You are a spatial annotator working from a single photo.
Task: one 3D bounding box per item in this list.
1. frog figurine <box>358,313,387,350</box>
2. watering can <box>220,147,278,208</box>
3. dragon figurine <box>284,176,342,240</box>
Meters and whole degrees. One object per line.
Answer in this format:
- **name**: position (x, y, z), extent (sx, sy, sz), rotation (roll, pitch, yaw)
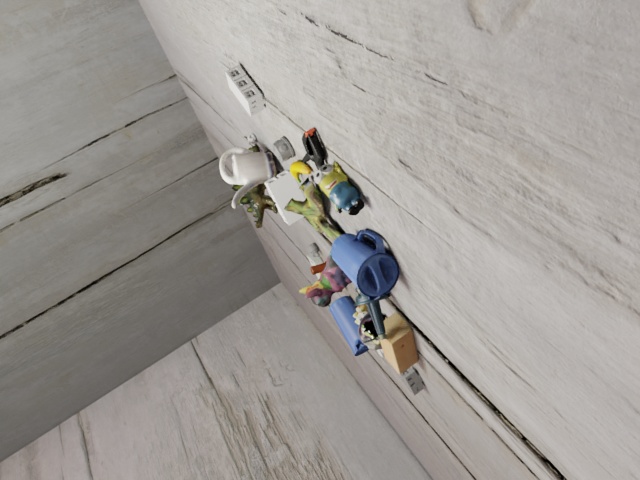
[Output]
- **frog figurine**: position (0.208, 0.346, 1.936), extent (0.156, 0.122, 0.140), rotation (63, -157, -63)
- **watering can**: position (-0.275, -0.254, 2.029), extent (0.101, 0.225, 0.356), rotation (97, 160, -47)
- **dragon figurine**: position (0.005, -0.089, 1.767), extent (0.242, 0.123, 0.409), rotation (42, 172, -8)
